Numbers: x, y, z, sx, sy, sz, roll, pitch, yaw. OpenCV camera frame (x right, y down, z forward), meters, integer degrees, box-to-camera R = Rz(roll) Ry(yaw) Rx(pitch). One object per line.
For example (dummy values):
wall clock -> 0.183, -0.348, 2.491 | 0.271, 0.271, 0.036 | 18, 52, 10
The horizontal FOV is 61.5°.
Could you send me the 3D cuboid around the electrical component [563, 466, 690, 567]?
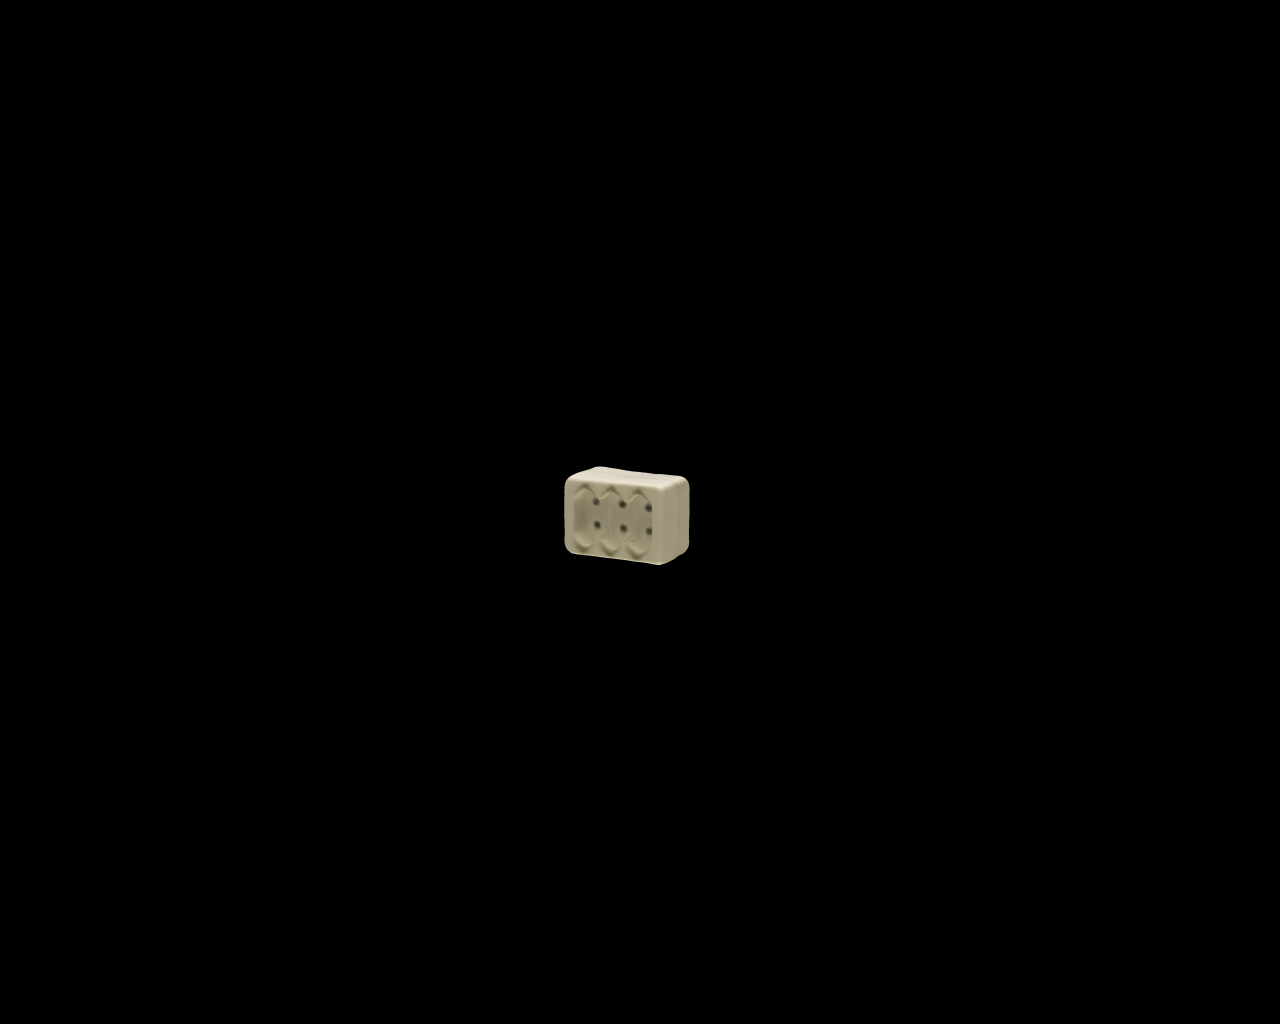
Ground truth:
electrical component -> 0.001, -0.003, 0.650 | 0.066, 0.047, 0.077 | 7, 16, 26
